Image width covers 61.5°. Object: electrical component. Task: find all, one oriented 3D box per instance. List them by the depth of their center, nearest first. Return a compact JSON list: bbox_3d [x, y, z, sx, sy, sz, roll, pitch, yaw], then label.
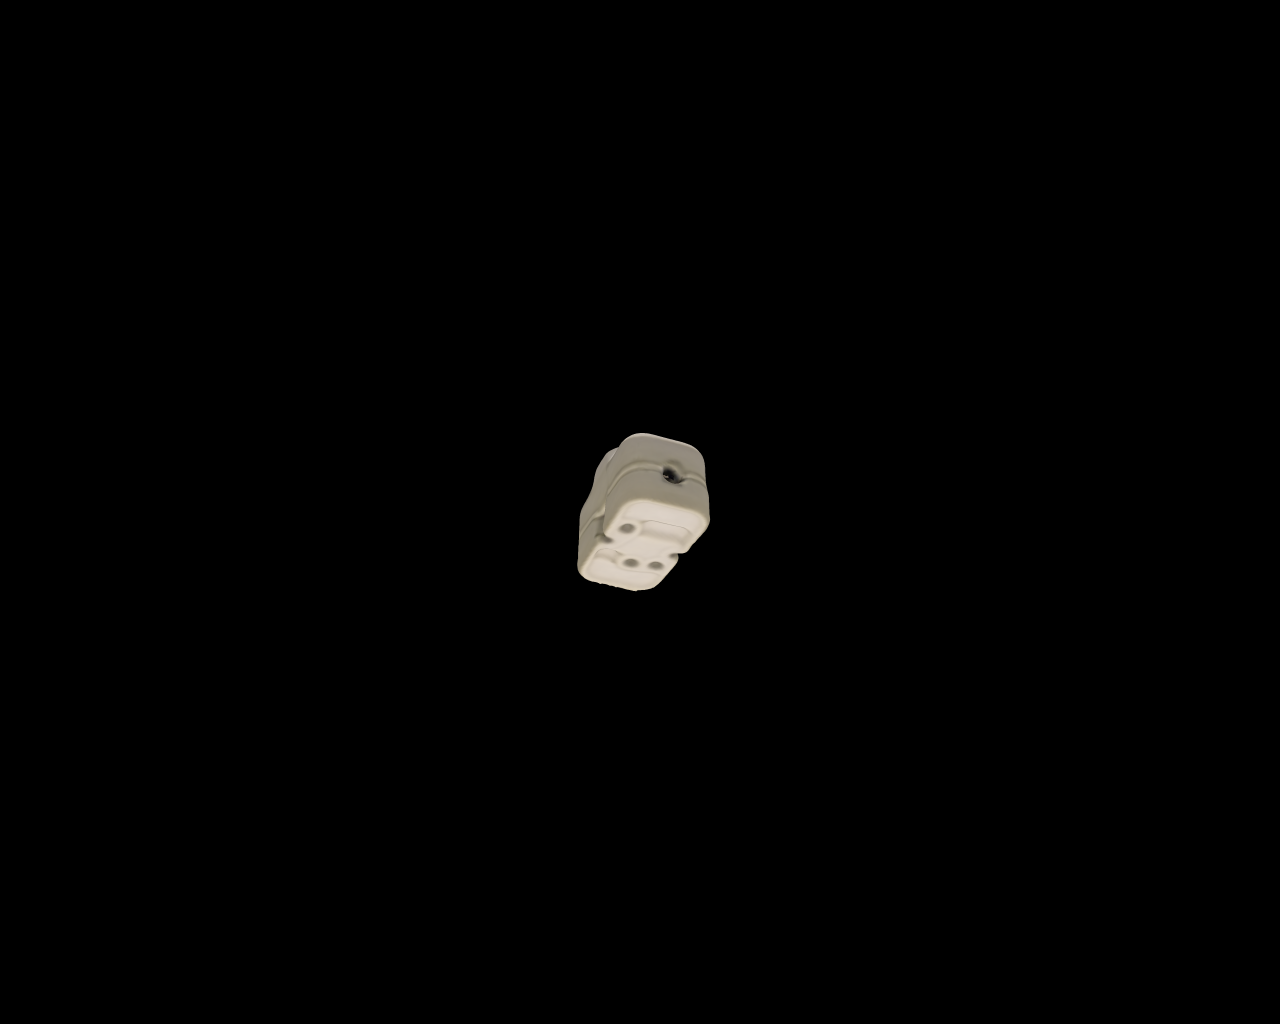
[{"bbox_3d":[0.001,-0.003,0.650,0.054,0.059,0.095,13,-38,-18],"label":"electrical component"}]
